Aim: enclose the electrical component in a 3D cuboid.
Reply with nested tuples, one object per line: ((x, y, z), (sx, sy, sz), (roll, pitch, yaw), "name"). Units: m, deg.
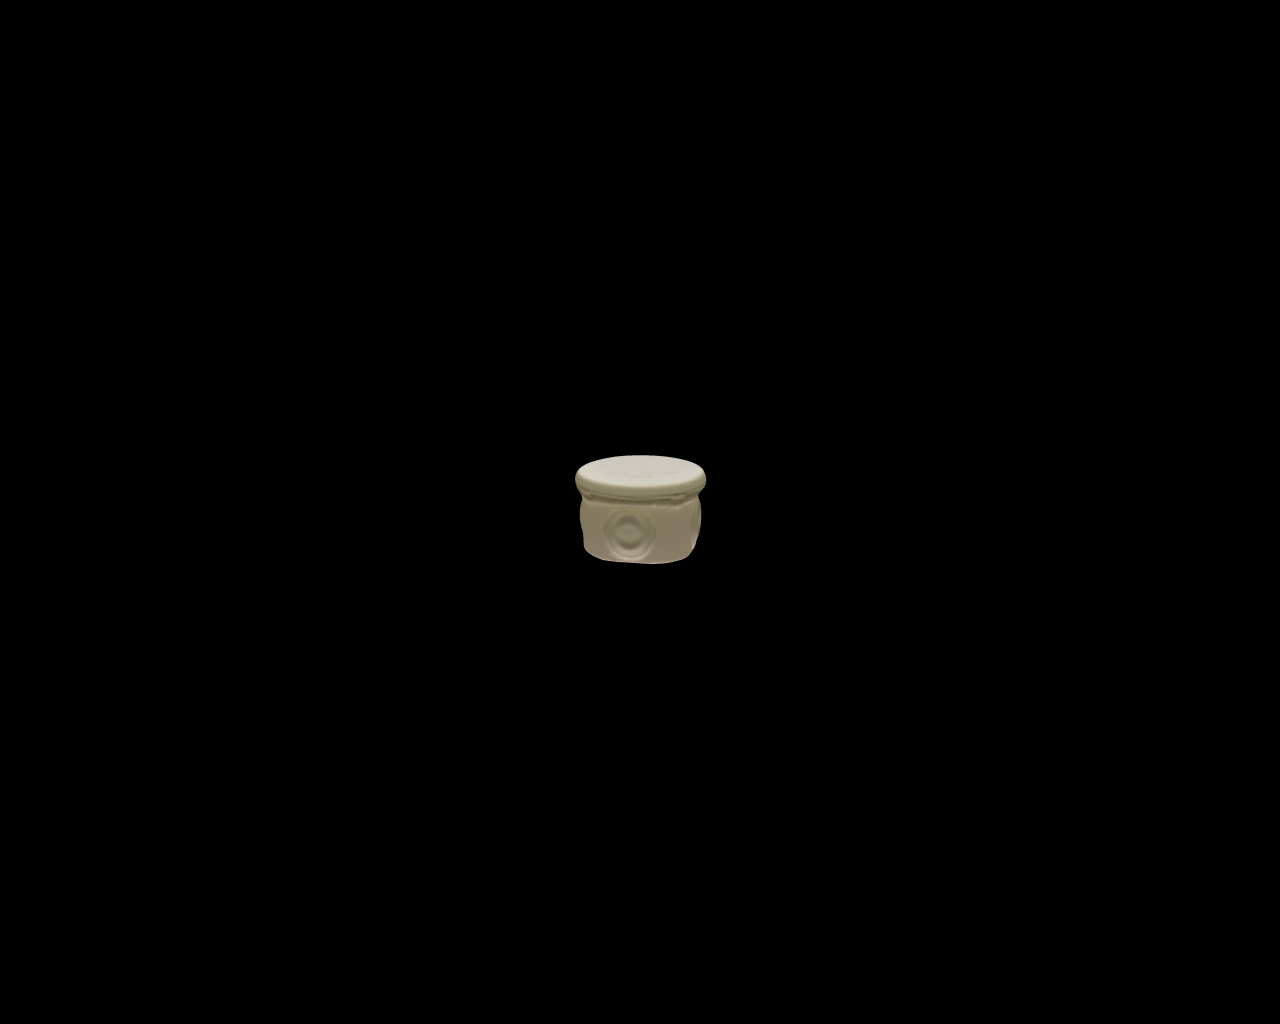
((0.001, -0.003, 0.650), (0.080, 0.051, 0.080), (0, 16, 0), "electrical component")
